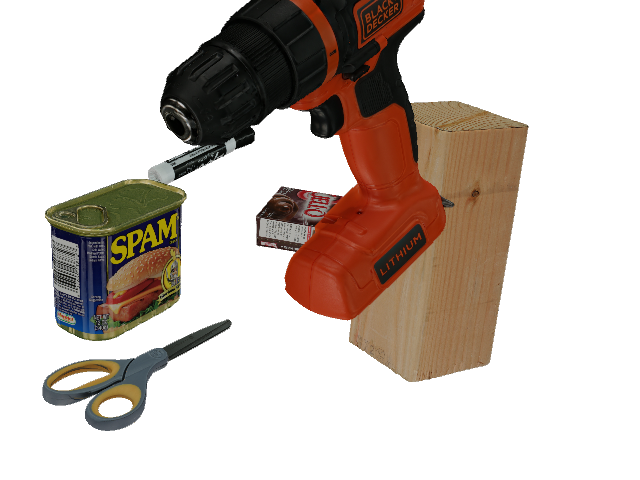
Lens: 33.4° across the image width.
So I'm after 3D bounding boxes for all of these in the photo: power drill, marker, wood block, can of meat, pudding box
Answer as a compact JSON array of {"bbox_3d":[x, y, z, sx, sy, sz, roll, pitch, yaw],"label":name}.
[{"bbox_3d":[0.005,-0.050,0.548,0.057,0.187,0.184,26,52,34],"label":"power drill"},{"bbox_3d":[-0.103,-0.077,0.954,0.020,0.020,0.120,0,23,45],"label":"marker"},{"bbox_3d":[0.093,-0.002,0.870,0.090,0.206,0.090,-7,23,-35],"label":"wood block"},{"bbox_3d":[-0.141,0.012,0.745,0.058,0.084,0.101,17,26,28],"label":"can of meat"},{"bbox_3d":[-0.015,-0.022,1.188,0.090,0.039,0.113,9,24,11],"label":"pudding box"}]

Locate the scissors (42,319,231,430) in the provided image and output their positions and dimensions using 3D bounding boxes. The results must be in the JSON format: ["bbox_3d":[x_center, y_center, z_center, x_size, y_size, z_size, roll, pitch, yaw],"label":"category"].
[{"bbox_3d":[-0.143,0.118,0.943,0.201,0.016,0.096,-12,36,-33],"label":"scissors"}]
